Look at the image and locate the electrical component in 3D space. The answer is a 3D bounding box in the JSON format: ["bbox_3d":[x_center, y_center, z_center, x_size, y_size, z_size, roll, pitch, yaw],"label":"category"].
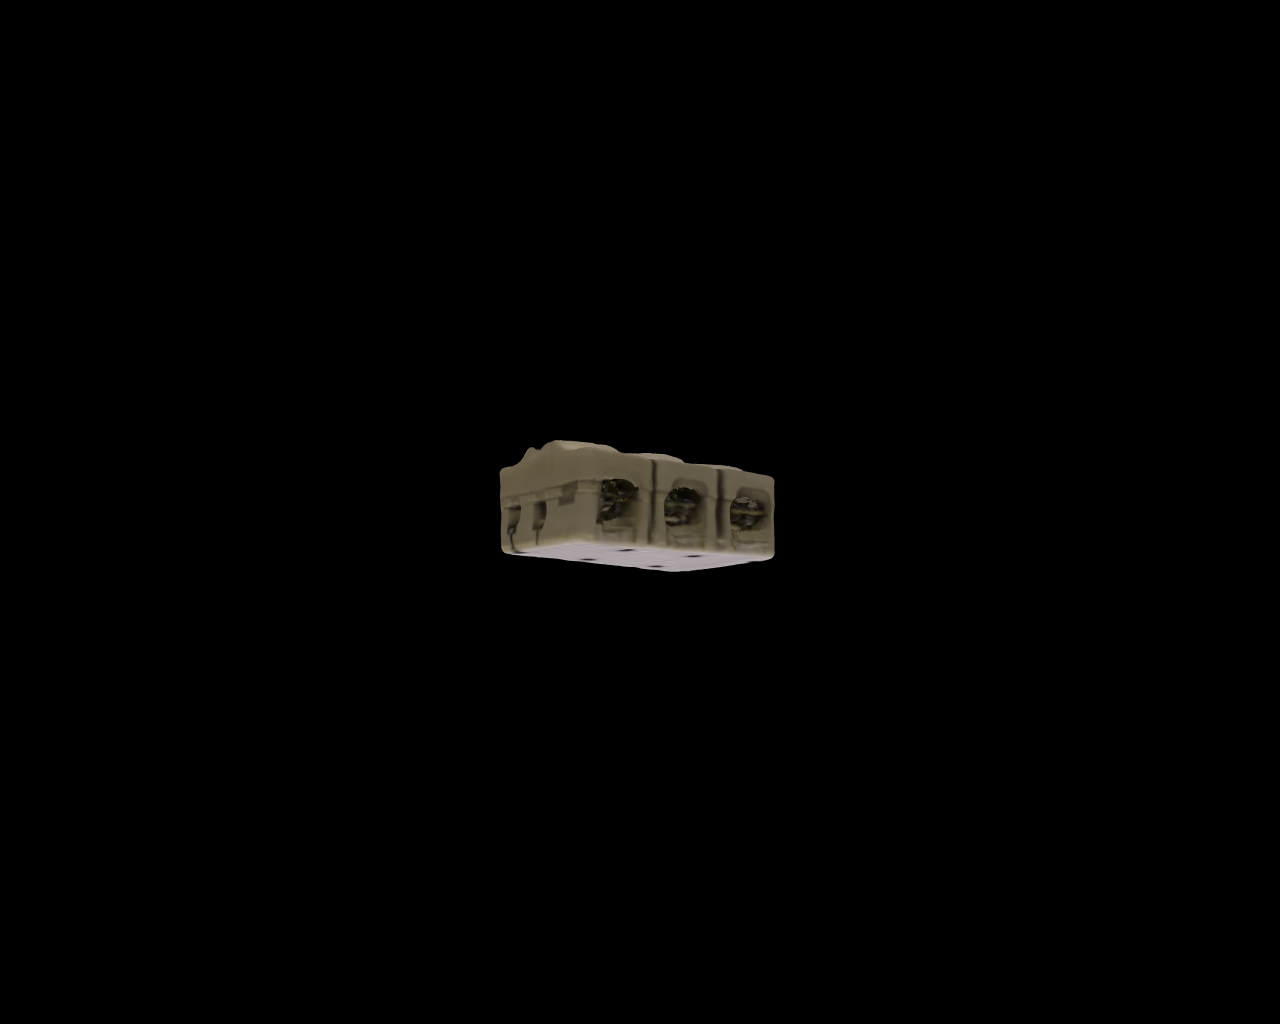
[{"bbox_3d":[0.001,-0.003,0.650,0.150,0.061,0.089,8,-13,-39],"label":"electrical component"}]
